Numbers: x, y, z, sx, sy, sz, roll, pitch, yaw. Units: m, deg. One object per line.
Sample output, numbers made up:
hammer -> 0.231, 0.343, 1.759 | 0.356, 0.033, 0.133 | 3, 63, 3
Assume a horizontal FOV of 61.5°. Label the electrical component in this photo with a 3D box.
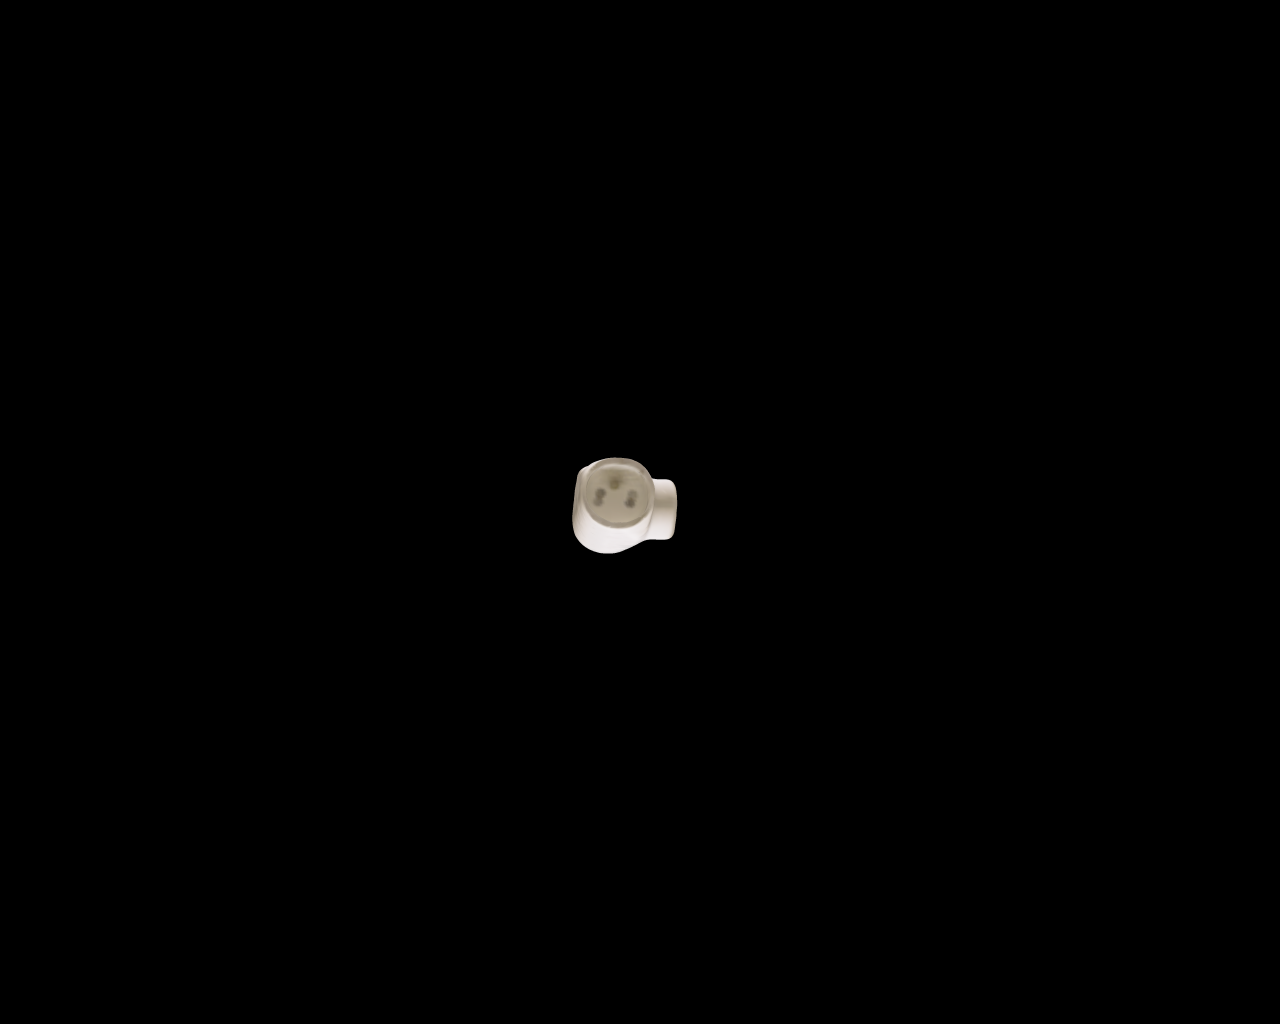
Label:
electrical component -> 0.001, -0.003, 0.650 | 0.079, 0.044, 0.077 | 2, -14, -7
